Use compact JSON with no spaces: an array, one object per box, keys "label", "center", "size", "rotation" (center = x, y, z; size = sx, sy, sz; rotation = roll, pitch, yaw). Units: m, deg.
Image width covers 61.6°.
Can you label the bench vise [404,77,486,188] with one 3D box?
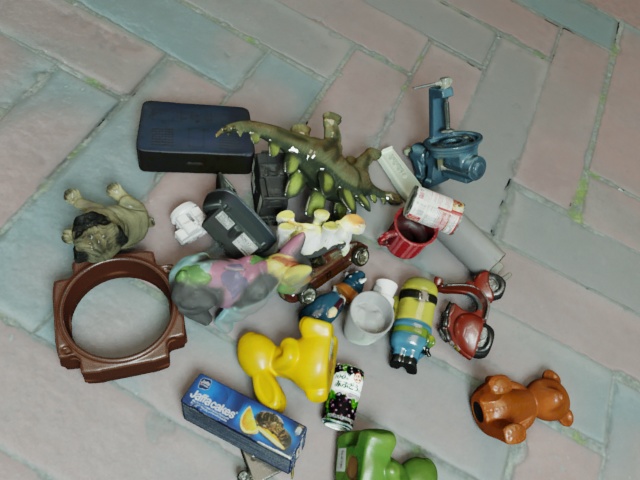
[{"label":"bench vise","center":[0.257,-0.223,1.136],"size":[0.129,0.240,0.224],"rotation":[-17,27,-14]}]

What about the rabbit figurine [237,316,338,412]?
[{"label":"rabbit figurine","center":[-0.062,0.213,0.925],"size":[0.173,0.121,0.162],"rotation":[9,71,9]}]

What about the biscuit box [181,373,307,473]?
[{"label":"biscuit box","center":[-0.123,0.289,0.856],"size":[0.203,0.062,0.059],"rotation":[22,48,14]}]

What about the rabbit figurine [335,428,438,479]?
[{"label":"rabbit figurine","center":[0.122,0.389,0.864],"size":[0.170,0.121,0.159],"rotation":[18,53,-21]}]

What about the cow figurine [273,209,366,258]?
[{"label":"cow figurine","center":[-0.001,-0.002,0.986],"size":[0.167,0.098,0.068],"rotation":[-1,36,-14]}]

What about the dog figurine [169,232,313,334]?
[{"label":"dog figurine","center":[-0.119,0.058,0.906],"size":[0.191,0.219,0.108],"rotation":[36,32,-45]}]

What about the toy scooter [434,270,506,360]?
[{"label":"toy scooter","center":[0.279,0.135,1.050],"size":[0.135,0.075,0.184],"rotation":[18,70,7]}]

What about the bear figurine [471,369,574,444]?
[{"label":"bear figurine","center":[0.381,0.296,0.969],"size":[0.196,0.132,0.120],"rotation":[-5,70,-9]}]

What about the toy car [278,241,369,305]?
[{"label":"toy car","center":[0.005,0.051,1.023],"size":[0.202,0.053,0.089],"rotation":[-34,31,-24]}]

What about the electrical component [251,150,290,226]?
[{"label":"electrical component","center":[-0.100,-0.109,1.065],"size":[0.058,0.115,0.134],"rotation":[-2,66,-17]}]

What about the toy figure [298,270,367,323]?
[{"label":"toy figure","center":[0.029,0.112,1.013],"size":[0.154,0.057,0.064],"rotation":[-34,55,-24]}]

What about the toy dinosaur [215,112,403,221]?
[{"label":"toy dinosaur","center":[0.002,-0.145,1.036],"size":[0.471,0.105,0.198],"rotation":[23,53,-35]}]

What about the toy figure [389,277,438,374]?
[{"label":"toy figure","center":[0.179,0.155,1.011],"size":[0.082,0.089,0.180],"rotation":[25,58,-8]}]

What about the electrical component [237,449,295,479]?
[{"label":"electrical component","center":[-0.087,0.358,0.866],"size":[0.102,0.045,0.078],"rotation":[-13,68,-19]}]

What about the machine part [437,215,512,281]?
[{"label":"machine part","center":[0.301,-0.003,1.130],"size":[0.079,0.079,0.243],"rotation":[-38,78,-27]}]

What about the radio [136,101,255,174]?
[{"label":"radio","center":[-0.254,-0.209,1.105],"size":[0.230,0.073,0.131],"rotation":[1,62,-15]}]

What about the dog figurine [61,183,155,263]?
[{"label":"dog figurine","center":[-0.339,-0.014,0.904],"size":[0.172,0.121,0.191],"rotation":[-13,26,-34]}]

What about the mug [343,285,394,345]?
[{"label":"mug","center":[0.082,0.140,0.985],"size":[0.081,0.107,0.109],"rotation":[17,57,-6]}]

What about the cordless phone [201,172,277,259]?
[{"label":"cordless phone","center":[-0.160,-0.053,1.039],"size":[0.089,0.184,0.146],"rotation":[-37,117,8]}]

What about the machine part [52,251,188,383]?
[{"label":"machine part","center":[-0.334,0.125,0.904],"size":[0.201,0.087,0.201],"rotation":[-8,67,-18]}]
